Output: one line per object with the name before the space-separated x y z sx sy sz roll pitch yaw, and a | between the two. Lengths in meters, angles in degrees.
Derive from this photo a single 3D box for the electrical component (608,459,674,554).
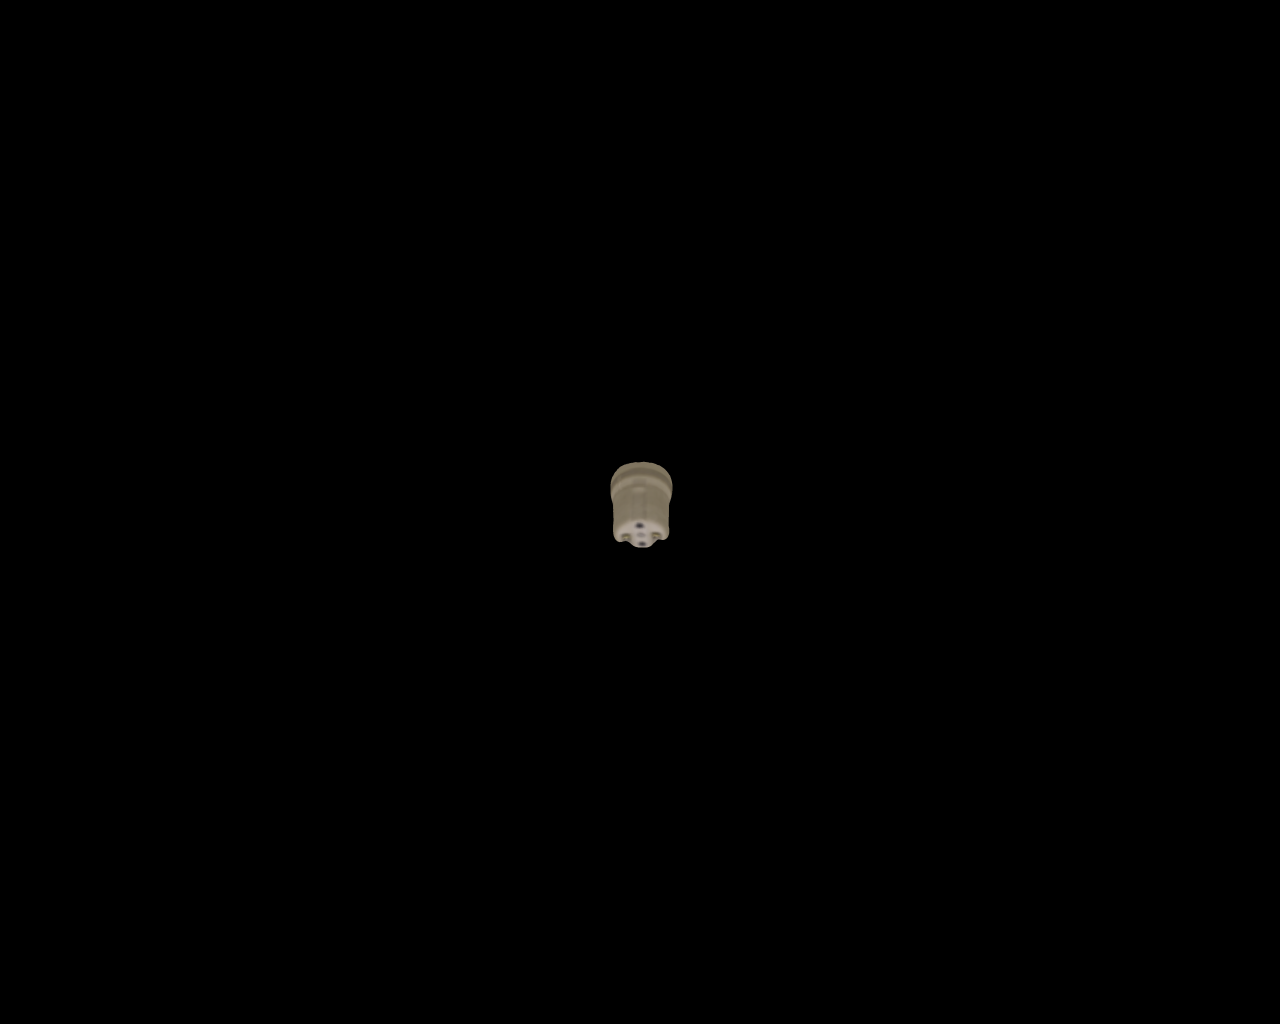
electrical component | 0.001 -0.003 0.650 0.040 0.046 0.040 0 -43 0
